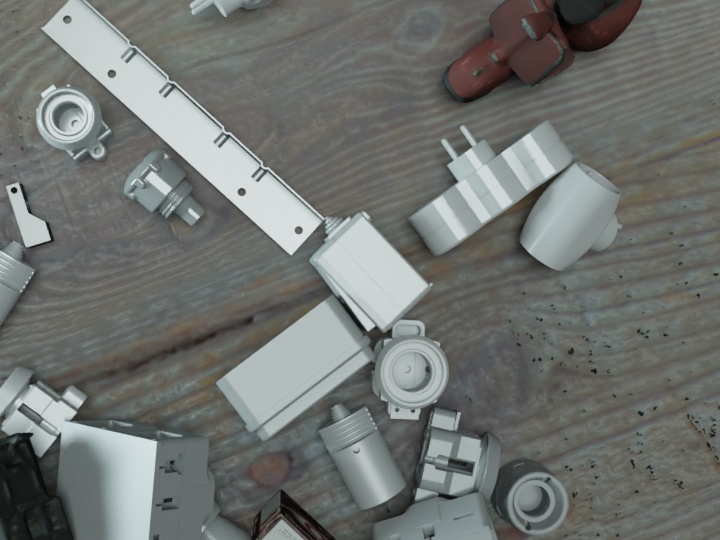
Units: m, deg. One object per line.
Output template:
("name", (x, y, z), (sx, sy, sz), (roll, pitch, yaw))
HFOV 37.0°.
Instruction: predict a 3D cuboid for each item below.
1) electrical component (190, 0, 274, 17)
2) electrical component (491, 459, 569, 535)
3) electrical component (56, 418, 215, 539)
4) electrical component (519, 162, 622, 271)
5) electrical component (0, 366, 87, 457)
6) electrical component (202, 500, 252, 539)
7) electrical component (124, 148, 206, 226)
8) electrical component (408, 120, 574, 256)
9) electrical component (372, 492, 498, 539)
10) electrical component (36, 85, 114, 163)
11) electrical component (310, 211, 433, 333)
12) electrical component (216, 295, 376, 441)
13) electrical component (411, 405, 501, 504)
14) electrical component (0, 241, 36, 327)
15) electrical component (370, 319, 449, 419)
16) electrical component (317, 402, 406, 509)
("electrical component", (-0.097, -0.222, 0.829), (0.079, 0.077, 0.043), (-35, 93, -5))
("electrical component", (0.136, 0.182, 0.859), (0.055, 0.047, 0.055), (0, 89, -6))
("electrical component", (-0.170, 0.210, 0.794), (0.105, 0.060, 0.186), (4, 88, 38))
("electrical component", (0.180, -0.038, 0.865), (0.079, 0.043, 0.077), (18, 116, -37))
("electrical component", (-0.252, 0.106, 0.824), (0.055, 0.048, 0.066), (39, 86, -11))
("electrical component", (-0.119, 0.204, 0.835), (0.055, 0.045, 0.045), (44, 85, -3))
("electrical component", (-0.149, -0.061, 0.838), (0.062, 0.048, 0.048), (42, 85, -10))
("electrical component", (0.095, -0.079, 0.857), (0.138, 0.052, 0.073), (-35, 92, -5))
("electrical component", (0.074, 0.254, 0.822), (0.089, 0.061, 0.150), (-18, 109, 5))
("electrical component", (-0.221, -0.114, 0.825), (0.048, 0.055, 0.066), (-39, 93, -5))
("electrical component", (0.000, 0.000, 0.842), (0.061, 0.062, 0.096), (-44, 93, -5))
("electrical component", (-0.048, 0.075, 0.828), (0.113, 0.078, 0.057), (-37, 90, -5))
("electrical component", (0.077, 0.152, 0.849), (0.057, 0.058, 0.078), (13, 88, -2))
("electrical component", (-0.283, 0.014, 0.823), (0.043, 0.043, 0.081), (32, 86, -4))
("electrical component", (0.038, 0.079, 0.847), (0.058, 0.057, 0.078), (3, 89, -6))
("electrical component", (-0.001, 0.142, 0.848), (0.043, 0.043, 0.081), (-27, 92, -6))
